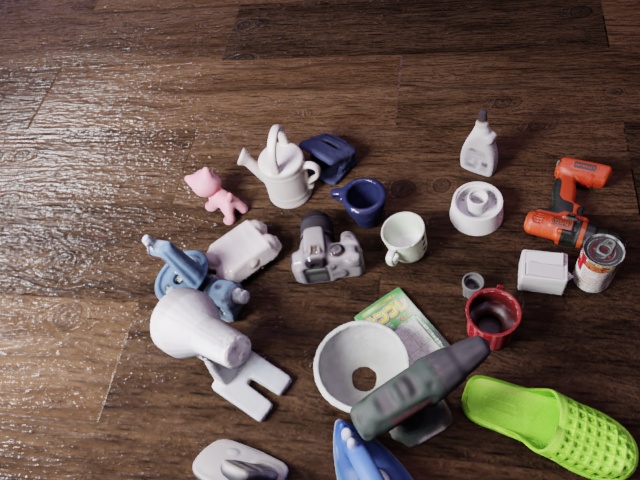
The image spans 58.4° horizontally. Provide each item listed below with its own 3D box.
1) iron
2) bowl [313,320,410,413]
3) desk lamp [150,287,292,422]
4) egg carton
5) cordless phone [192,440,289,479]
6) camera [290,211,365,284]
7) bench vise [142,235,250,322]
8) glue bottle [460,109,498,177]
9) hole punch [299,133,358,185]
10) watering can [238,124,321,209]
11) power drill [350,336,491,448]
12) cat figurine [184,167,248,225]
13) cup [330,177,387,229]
[{"bbox_3d":[0.080,0.369,0.871,0.119,0.142,0.257,-30,57,-9],"label":"iron"},{"bbox_3d":[0.075,0.230,1.003,0.167,0.075,0.167,-5,56,8],"label":"bowl"},{"bbox_3d":[-0.170,0.191,0.991,0.202,0.214,0.118,26,65,25],"label":"desk lamp"},{"bbox_3d":[-0.158,0.028,1.183,0.150,0.069,0.107,-37,58,-14],"label":"egg carton"},{"bbox_3d":[-0.137,0.355,0.894,0.147,0.185,0.094,13,61,19],"label":"cordless phone"},{"bbox_3d":[0.011,0.004,1.148,0.143,0.101,0.136,-8,56,5],"label":"camera"},{"bbox_3d":[-0.234,0.060,1.085,0.207,0.220,0.121,-1,57,10],"label":"bench vise"},{"bbox_3d":[0.332,-0.205,1.181,0.078,0.173,0.037,26,65,25],"label":"glue bottle"},{"bbox_3d":[0.018,-0.197,1.284,0.108,0.091,0.101,33,68,27],"label":"hole punch"},{"bbox_3d":[-0.088,-0.160,1.218,0.173,0.194,0.101,-12,56,3],"label":"watering can"},{"bbox_3d":[0.159,0.247,0.896,0.230,0.209,0.075,-28,56,-8],"label":"power drill"},{"bbox_3d":[-0.231,-0.108,1.257,0.127,0.118,0.067,31,67,27],"label":"cat figurine"},{"bbox_3d":[0.081,-0.069,1.186,0.117,0.095,0.092,9,59,16],"label":"cup"}]
